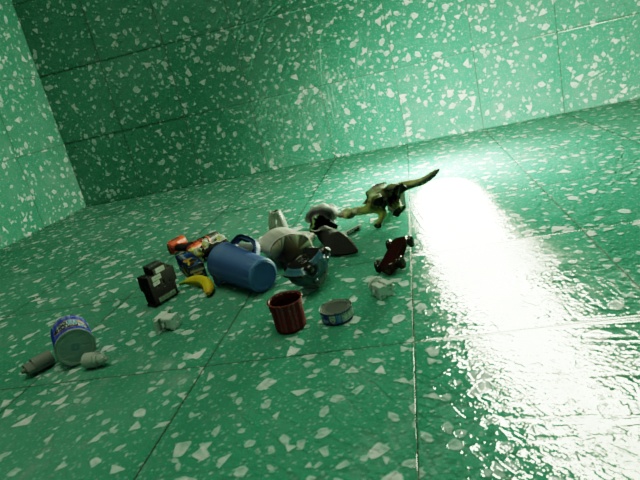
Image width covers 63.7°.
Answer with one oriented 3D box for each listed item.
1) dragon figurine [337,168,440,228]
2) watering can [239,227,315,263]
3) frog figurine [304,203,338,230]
[{"bbox_3d":[0.252,-0.184,1.998,0.411,0.120,0.246,-32,27,-2],"label":"dragon figurine"},{"bbox_3d":[-0.169,0.020,1.818,0.349,0.103,0.226,-10,15,-22],"label":"watering can"},{"bbox_3d":[0.006,-0.105,2.077,0.136,0.121,0.163,-29,25,15],"label":"frog figurine"}]
